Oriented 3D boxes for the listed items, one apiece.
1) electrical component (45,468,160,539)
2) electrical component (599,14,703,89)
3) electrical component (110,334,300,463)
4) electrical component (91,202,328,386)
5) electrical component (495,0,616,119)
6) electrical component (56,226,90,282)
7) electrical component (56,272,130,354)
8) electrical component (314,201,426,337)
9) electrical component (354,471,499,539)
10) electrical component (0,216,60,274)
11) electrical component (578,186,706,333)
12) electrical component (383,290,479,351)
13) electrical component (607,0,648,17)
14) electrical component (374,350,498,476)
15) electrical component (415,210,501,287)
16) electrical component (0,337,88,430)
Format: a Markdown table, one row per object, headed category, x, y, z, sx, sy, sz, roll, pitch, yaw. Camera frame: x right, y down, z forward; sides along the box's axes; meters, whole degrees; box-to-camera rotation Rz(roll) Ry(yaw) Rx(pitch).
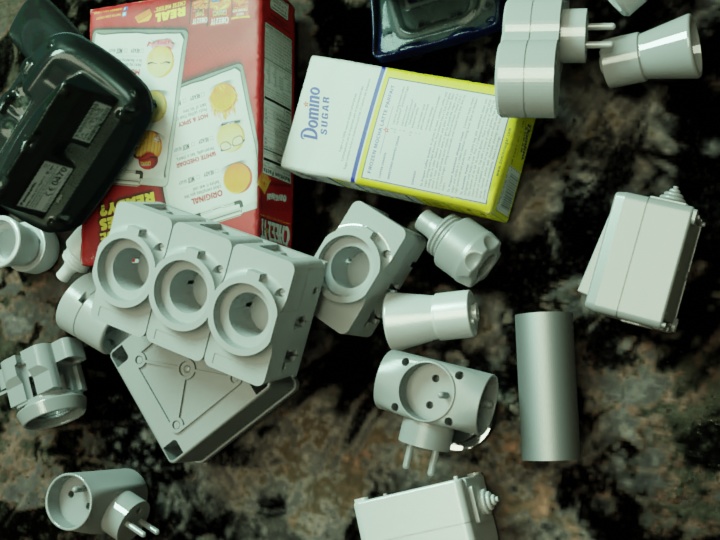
| category | x | y | z | sx | sy | sz | roll | pitch | yaw |
| --- | --- | --- | --- | --- | --- | --- | --- | --- | --- |
| electrical component | -0.193 | 0.188 | 0.847 | 0.079 | 0.077 | 0.043 | 26 | 93 | 23 |
| electrical component | 0.200 | -0.148 | 0.745 | 0.065 | 0.044 | 0.044 | -8 | 81 | 27 |
| electrical component | -0.122 | 0.078 | 0.842 | 0.109 | 0.056 | 0.108 | -39 | 71 | 14 |
| electrical component | -0.112 | 0.014 | 0.772 | 0.150 | 0.062 | 0.089 | 20 | 100 | 21 |
| electrical component | 0.138 | -0.161 | 0.741 | 0.074 | 0.052 | 0.138 | 3 | 53 | 15 |
| electrical component | -0.235 | -0.015 | 0.913 | 0.061 | 0.035 | 0.035 | -47 | 69 | 14 |
| electrical component | -0.214 | 0.037 | 0.888 | 0.047 | 0.055 | 0.055 | 31 | 96 | 19 |
| electrical component | 0.000 | 0.000 | 0.801 | 0.050 | 0.056 | 0.089 | 34 | 97 | 22 |
| electrical component | 0.054 | 0.179 | 0.753 | 0.096 | 0.062 | 0.061 | -17 | 77 | 20 |
| electrical component | -0.293 | -0.021 | 0.926 | 0.045 | 0.055 | 0.045 | -3 | 82 | 22 |
| electrical component | 0.190 | -0.012 | 0.720 | 0.061 | 0.062 | 0.096 | 15 | 90 | 24 |
| electrical component | 0.054 | 0.035 | 0.783 | 0.065 | 0.044 | 0.044 | -7 | 81 | 17 |
| electrical component | 0.174 | -0.253 | 0.761 | 0.074 | 0.052 | 0.138 | -41 | 71 | 13 |
| electrical component | 0.049 | 0.102 | 0.749 | 0.077 | 0.044 | 0.079 | 12 | 88 | 24 |
| electrical component | 0.068 | -0.020 | 0.782 | 0.062 | 0.043 | 0.043 | 38 | 98 | 23 |
| electrical component | -0.262 | 0.098 | 0.898 | 0.078 | 0.058 | 0.057 | -26 | 71 | 18 |
